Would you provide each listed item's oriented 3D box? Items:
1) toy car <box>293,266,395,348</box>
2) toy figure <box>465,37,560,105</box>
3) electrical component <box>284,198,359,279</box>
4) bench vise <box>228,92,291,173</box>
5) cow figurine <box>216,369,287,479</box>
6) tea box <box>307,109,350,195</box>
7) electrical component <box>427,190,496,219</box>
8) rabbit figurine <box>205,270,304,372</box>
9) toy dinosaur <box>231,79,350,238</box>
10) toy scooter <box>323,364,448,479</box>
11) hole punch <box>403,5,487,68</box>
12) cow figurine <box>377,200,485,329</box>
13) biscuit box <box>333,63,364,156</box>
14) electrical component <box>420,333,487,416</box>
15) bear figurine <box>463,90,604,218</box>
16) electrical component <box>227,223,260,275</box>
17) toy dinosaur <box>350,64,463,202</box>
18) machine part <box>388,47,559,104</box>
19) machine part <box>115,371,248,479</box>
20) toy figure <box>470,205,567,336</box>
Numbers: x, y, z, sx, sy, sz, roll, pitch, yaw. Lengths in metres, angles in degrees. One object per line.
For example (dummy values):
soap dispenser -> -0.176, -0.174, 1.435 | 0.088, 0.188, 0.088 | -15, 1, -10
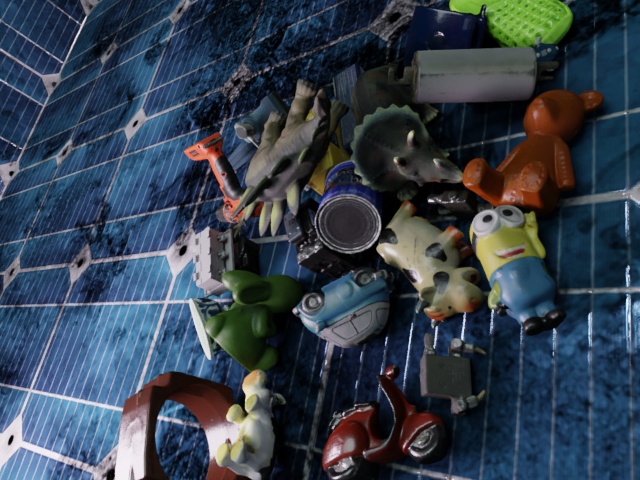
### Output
toy car -> 0.050, 0.111, 0.826 | 0.162, 0.109, 0.103 | -27, 72, 13
toy figure -> 0.299, -0.265, 0.851 | 0.155, 0.064, 0.058 | -18, 17, 28
electrical component -> -0.002, -0.003, 0.905 | 0.058, 0.134, 0.115 | -36, 45, 23
bench vise -> -0.132, -0.206, 1.121 | 0.240, 0.129, 0.224 | -36, 12, 34
cow figurine -> -0.095, 0.292, 0.854 | 0.068, 0.098, 0.167 | -30, 30, 33
tea box -> 0.015, -0.162, 1.013 | 0.068, 0.098, 0.170 | -29, 51, 26
electrical component -> 0.211, -0.053, 0.796 | 0.094, 0.063, 0.021 | 4, 69, 42
rabbit figurine -> -0.112, 0.118, 0.938 | 0.170, 0.159, 0.121 | -45, 32, -11
toy dinosaur -> -0.071, -0.109, 0.871 | 0.198, 0.105, 0.471 | -66, 10, -19
toy scooter -> 0.078, 0.247, 0.727 | 0.184, 0.075, 0.135 | -29, 50, 22
hole punch -> 0.211, -0.334, 0.915 | 0.116, 0.092, 0.142 | 42, 127, 50
cow figurine -> 0.157, 0.038, 0.776 | 0.127, 0.085, 0.195 | -49, 45, -1
biscuit box -> 0.073, -0.247, 1.040 | 0.063, 0.059, 0.203 | -25, 50, 28
electrical component -> 0.172, 0.173, 0.695 | 0.078, 0.045, 0.102 | 12, 62, -1
bear figurine -> 0.295, -0.134, 0.727 | 0.120, 0.131, 0.195 | 17, 84, 45
electrical component -> -0.166, 0.028, 1.095 | 0.075, 0.047, 0.119 | -32, 48, 23
toy dinosaur -> 0.111, -0.208, 0.887 | 0.131, 0.192, 0.405 | -32, 49, 21
machine part -> 0.222, -0.240, 0.789 | 0.243, 0.079, 0.079 | -2, 59, 3
machine part -> -0.212, 0.323, 0.846 | 0.087, 0.200, 0.201 | -29, 50, 30
toy figure -> 0.248, 0.037, 0.697 | 0.089, 0.082, 0.180 | 109, 151, -55
